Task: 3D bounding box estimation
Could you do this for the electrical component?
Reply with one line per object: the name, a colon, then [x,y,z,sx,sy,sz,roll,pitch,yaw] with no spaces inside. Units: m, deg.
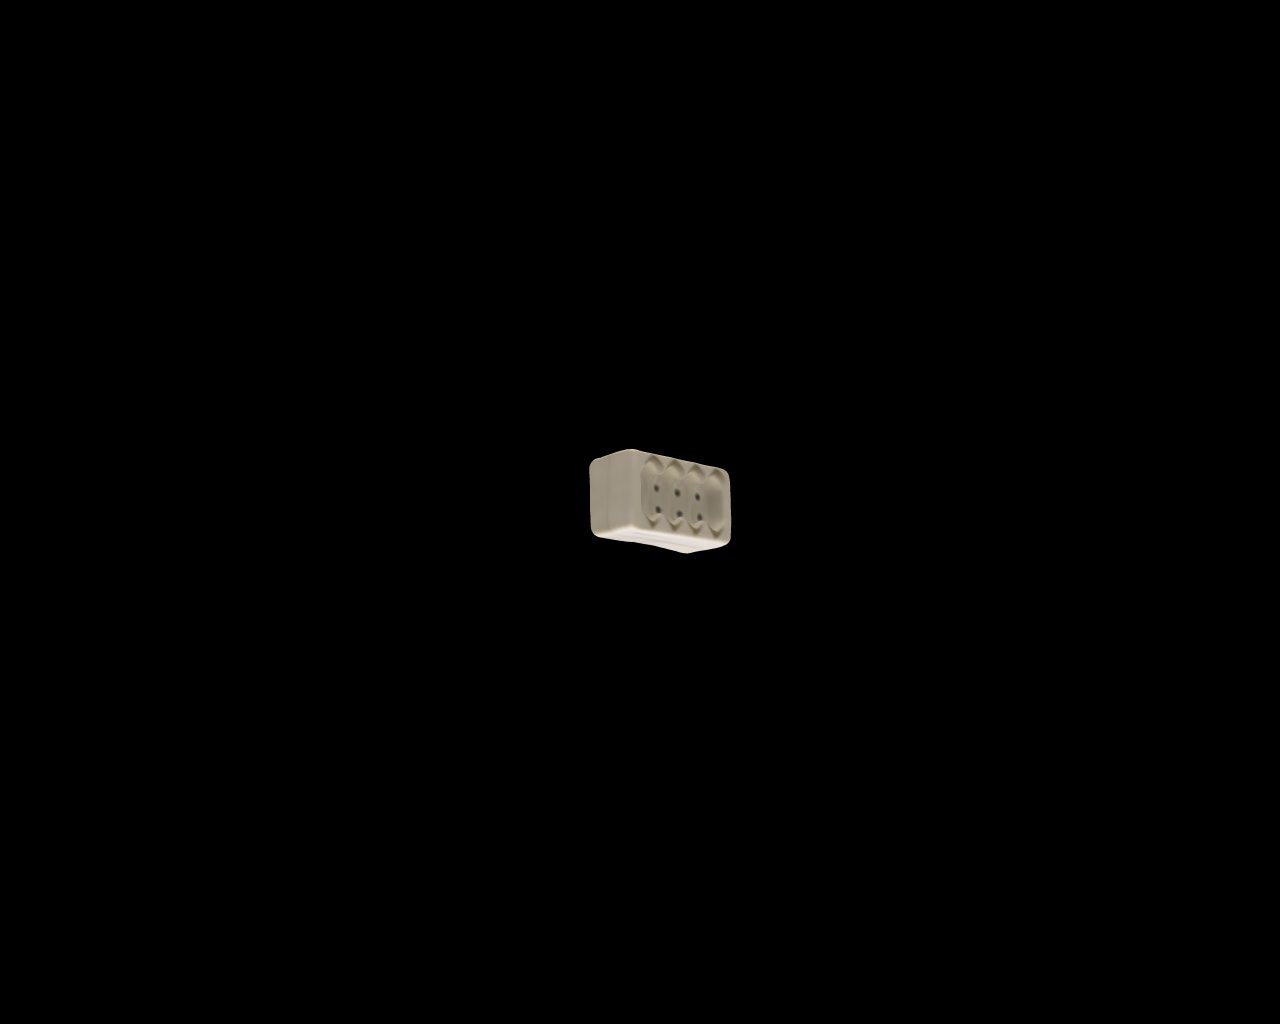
electrical component: [0.001,-0.003,0.650,0.083,0.047,0.075,11,-16,-42]
